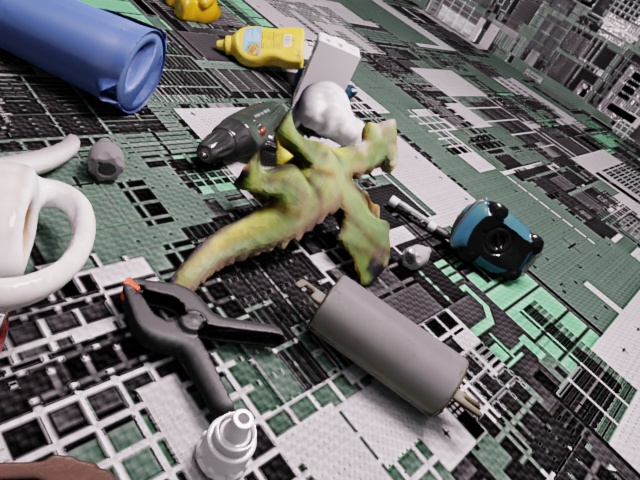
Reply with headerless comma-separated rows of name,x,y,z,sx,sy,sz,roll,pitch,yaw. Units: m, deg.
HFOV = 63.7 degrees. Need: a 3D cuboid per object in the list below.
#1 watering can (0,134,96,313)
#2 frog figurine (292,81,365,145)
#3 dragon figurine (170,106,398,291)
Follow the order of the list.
watering can,-0.337,-0.043,0.494,0.224,0.102,0.354,7,27,-27
frog figurine,0.035,-0.226,0.967,0.160,0.121,0.138,24,12,15
dragon figurine,0.002,-0.035,0.688,0.241,0.120,0.419,35,59,-12
